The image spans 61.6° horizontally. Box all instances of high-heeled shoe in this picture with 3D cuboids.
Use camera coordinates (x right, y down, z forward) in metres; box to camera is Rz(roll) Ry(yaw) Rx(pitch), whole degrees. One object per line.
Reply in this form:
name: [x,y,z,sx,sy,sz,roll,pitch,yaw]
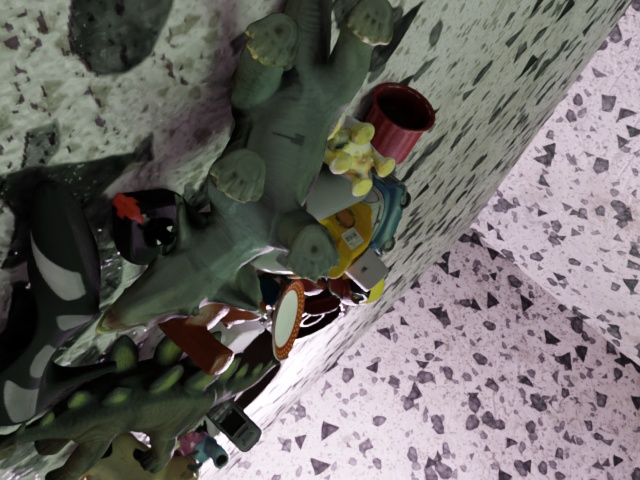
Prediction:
high-heeled shoe: [-0.250,0.061,0.431,0.145,0.086,0.248,-9,130,-18]

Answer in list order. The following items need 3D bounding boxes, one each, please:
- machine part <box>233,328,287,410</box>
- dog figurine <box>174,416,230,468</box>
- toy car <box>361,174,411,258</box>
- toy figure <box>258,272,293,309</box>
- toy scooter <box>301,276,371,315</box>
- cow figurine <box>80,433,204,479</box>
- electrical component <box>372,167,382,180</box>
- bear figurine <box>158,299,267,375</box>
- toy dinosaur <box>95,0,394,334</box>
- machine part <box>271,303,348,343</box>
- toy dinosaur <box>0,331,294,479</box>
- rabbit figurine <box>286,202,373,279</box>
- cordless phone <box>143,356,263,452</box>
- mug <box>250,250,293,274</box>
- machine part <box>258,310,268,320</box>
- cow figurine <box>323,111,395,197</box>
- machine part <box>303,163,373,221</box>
machine part: [-0.169,0.290,1.123,0.201,0.087,0.200,-34,159,-37]
dog figurine: [-0.270,0.376,1.037,0.108,0.191,0.219,-16,179,-31]
toy car: [0.088,-0.045,0.977,0.103,0.109,0.161,-6,130,-42]
toy figure: [-0.085,0.080,0.882,0.058,0.064,0.154,-15,178,16]
toy scooter: [-0.005,0.089,1.012,0.135,0.075,0.183,-31,131,33]
cow figurine: [-0.268,0.354,0.825,0.127,0.195,0.085,-51,-169,-12]
electrical component: [0.058,-0.110,0.834,0.063,0.021,0.094,-37,142,17]
bear figurine: [-0.117,0.086,0.692,0.120,0.132,0.195,-67,156,2]
toy dinosaur: [-0.040,-0.089,0.461,0.192,0.131,0.404,-3,-116,66]
machine part: [-0.023,0.155,1.160,0.179,0.056,0.179,-23,154,-12]
toy dinosaur: [-0.208,0.215,0.734,0.198,0.105,0.471,-55,153,17]
rabbit figurine: [-0.002,-0.003,0.867,0.173,0.122,0.162,-43,-179,42]
cordless phone: [-0.195,0.296,0.881,0.146,0.184,0.088,-46,169,-7]
mug: [-0.058,0.014,0.727,0.080,0.110,0.107,-54,151,19]
machine part: [-0.132,0.145,0.960,0.139,0.039,0.084,-46,170,-14]
cow figurine: [0.017,-0.125,0.631,0.068,0.098,0.167,-44,146,5]
machine part: [0.000,-0.067,0.720,0.243,0.079,0.079,-26,154,-51]
